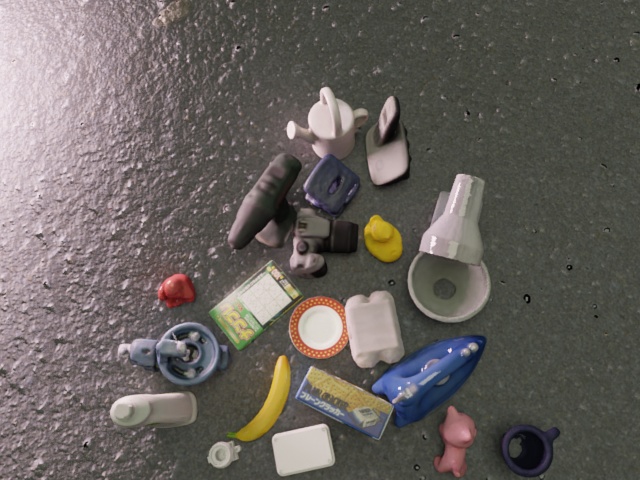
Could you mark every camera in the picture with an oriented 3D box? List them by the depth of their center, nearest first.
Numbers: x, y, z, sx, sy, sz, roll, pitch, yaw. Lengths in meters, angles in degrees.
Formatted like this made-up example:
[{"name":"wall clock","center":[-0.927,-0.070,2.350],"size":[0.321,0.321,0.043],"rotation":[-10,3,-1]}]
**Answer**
[{"name":"camera","center":[0.011,0.004,1.212],"size":[0.136,0.101,0.143],"rotation":[4,74,5]}]

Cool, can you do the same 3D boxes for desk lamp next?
[{"name":"desk lamp","center":[0.272,-0.032,1.149],"size":[0.118,0.213,0.203],"rotation":[15,75,8]}]

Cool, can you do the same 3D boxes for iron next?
[{"name":"iron","center":[0.231,0.251,1.106],"size":[0.258,0.141,0.118],"rotation":[-34,74,-7]}]

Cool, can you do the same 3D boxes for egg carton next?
[{"name":"egg carton","center":[0.109,0.182,1.171],"size":[0.107,0.069,0.150],"rotation":[-11,73,0]}]

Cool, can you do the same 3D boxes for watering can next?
[{"name":"watering can","center":[0.019,-0.251,1.238],"size":[0.173,0.194,0.101],"rotation":[-38,75,-8]}]

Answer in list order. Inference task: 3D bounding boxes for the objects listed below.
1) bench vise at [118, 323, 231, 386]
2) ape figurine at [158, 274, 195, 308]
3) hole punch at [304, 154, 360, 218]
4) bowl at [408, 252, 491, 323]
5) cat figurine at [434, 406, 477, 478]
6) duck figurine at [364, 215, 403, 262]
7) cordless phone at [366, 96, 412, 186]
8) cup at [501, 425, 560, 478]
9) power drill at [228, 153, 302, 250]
[{"name":"bench vise","center":[-0.292,0.228,1.102],"size":[0.207,0.220,0.121],"rotation":[-15,73,-1]},{"name":"ape figurine","center":[-0.303,0.104,1.205],"size":[0.077,0.092,0.076],"rotation":[20,76,9]},{"name":"hole punch","center":[0.029,-0.119,1.253],"size":[0.101,0.091,0.109],"rotation":[32,78,12]},{"name":"bowl","center":[0.262,0.093,1.186],"size":[0.167,0.075,0.167],"rotation":[-1,74,3]},{"name":"cat figurine","center":[0.259,0.382,1.079],"size":[0.067,0.118,0.128],"rotation":[7,74,6]},{"name":"duck figurine","center":[0.136,-0.007,1.216],"size":[0.077,0.086,0.104],"rotation":[-28,74,-5]},{"name":"cordless phone","center":[0.149,-0.210,1.223],"size":[0.094,0.185,0.147],"rotation":[-10,73,1]},{"name":"cup","center":[0.391,0.388,1.081],"size":[0.118,0.095,0.091],"rotation":[-31,74,-6]},{"name":"power drill","center":[-0.105,-0.057,1.181],"size":[0.075,0.208,0.230],"rotation":[24,76,10]}]
